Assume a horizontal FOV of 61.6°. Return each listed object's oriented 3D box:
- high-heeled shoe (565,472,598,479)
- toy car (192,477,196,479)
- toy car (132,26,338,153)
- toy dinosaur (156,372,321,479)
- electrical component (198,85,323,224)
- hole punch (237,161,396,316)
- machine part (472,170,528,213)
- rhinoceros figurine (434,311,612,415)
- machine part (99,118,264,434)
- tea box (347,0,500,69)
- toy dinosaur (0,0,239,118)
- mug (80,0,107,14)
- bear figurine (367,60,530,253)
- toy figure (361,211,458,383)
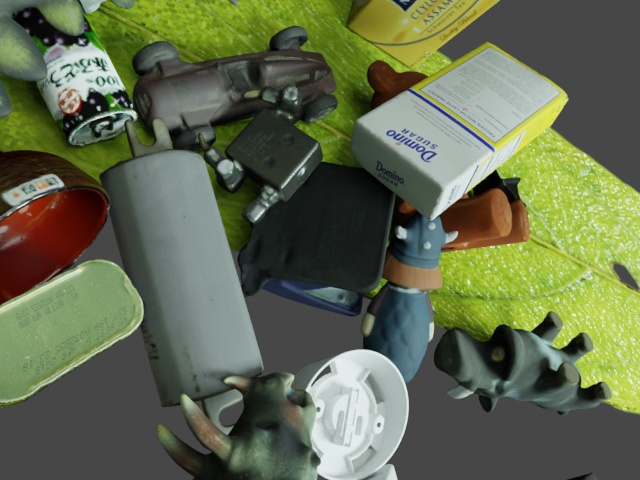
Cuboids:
[{"bbox_3d":[0.188,0.247,0.506,0.248,0.086,0.145,33,46,-13],"label":"high-heeled shoe"},{"bbox_3d":[-0.023,0.239,0.389,0.073,0.056,0.201,-28,90,-26],"label":"toy car"},{"bbox_3d":[-0.064,-0.137,0.474,0.202,0.053,0.089,-22,85,-32],"label":"toy car"},{"bbox_3d":[-0.061,0.271,0.267,0.192,0.131,0.404,23,75,-14],"label":"toy dinosaur"},{"bbox_3d":[-0.045,-0.073,0.427,0.078,0.045,0.102,41,79,21],"label":"electrical component"},{"bbox_3d":[-0.001,-0.001,0.462,0.116,0.092,0.142,11,70,6],"label":"hole punch"},{"bbox_3d":[0.182,-0.075,0.593,0.039,0.084,0.139,-14,74,-10],"label":"machine part"},{"bbox_3d":[0.194,0.122,0.522,0.190,0.112,0.073,21,50,-32],"label":"rhinoceros figurine"},{"bbox_3d":[-0.100,0.026,0.389,0.079,0.079,0.243,-13,85,-33],"label":"machine part"},{"bbox_3d":[0.115,-0.261,0.543,0.098,0.170,0.068,23,66,-22],"label":"tea box"},{"bbox_3d":[-0.279,-0.120,0.296,0.471,0.105,0.198,-29,100,-19],"label":"toy dinosaur"},{"bbox_3d":[-0.197,-0.238,0.413,0.107,0.081,0.109,48,50,-24],"label":"mug"},{"bbox_3d":[0.120,-0.087,0.528,0.120,0.132,0.195,12,72,-56],"label":"bear figurine"},{"bbox_3d":[0.073,0.047,0.471,0.064,0.058,0.154,4,100,-44],"label":"toy figure"}]
